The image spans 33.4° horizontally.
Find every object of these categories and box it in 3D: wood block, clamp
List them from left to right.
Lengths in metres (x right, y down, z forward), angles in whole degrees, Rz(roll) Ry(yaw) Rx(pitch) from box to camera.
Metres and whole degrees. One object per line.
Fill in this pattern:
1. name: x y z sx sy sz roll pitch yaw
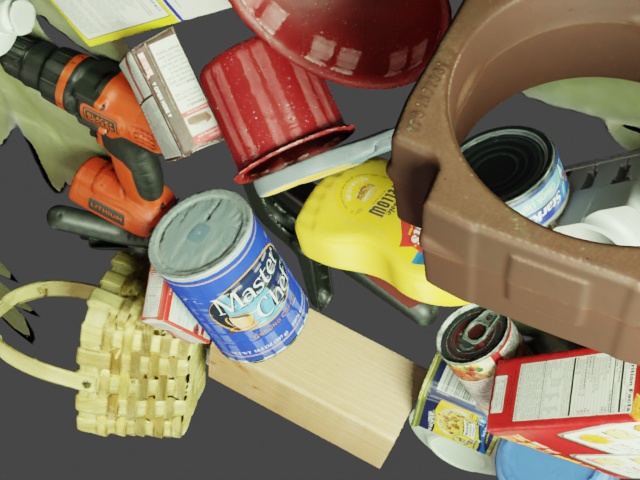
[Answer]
1. clamp: -0.184 -0.005 1.065 0.172 0.039 0.120 4 174 20
2. clamp: -0.006 0.001 0.946 0.210 0.036 0.165 48 154 -21
3. wood block: -0.004 0.138 1.101 0.206 0.090 0.090 27 151 8

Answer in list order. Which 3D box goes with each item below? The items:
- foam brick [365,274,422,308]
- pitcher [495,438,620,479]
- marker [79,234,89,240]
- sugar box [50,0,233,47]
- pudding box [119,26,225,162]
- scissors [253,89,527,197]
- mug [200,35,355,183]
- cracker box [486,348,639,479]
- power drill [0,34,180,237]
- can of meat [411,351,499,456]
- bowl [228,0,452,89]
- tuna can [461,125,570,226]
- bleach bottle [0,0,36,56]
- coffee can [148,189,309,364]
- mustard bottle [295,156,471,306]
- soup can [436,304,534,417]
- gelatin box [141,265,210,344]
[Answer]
1. foam brick: 0.082 0.013 0.866 0.051 0.053 0.078 37 152 -10
2. pitcher: 0.253 0.274 1.047 0.145 0.149 0.243 38 158 42
3. marker: -0.217 -0.001 1.160 0.121 0.020 0.020 11 145 32
4. sugar box: -0.129 -0.196 0.750 0.177 0.048 0.093 -4 136 41
5. pudding box: -0.115 -0.107 0.813 0.090 0.039 0.114 64 169 -9
6. scissors: 0.050 -0.070 0.747 0.096 0.202 0.016 -27 -83 -81
7. mug: -0.029 -0.097 0.761 0.093 0.117 0.081 -26 86 23
8. cracker box: 0.262 0.133 0.823 0.164 0.072 0.214 23 156 -29
9. power drill: -0.200 -0.092 0.964 0.184 0.057 0.188 28 152 12
10. can of meat: 0.140 0.159 1.034 0.084 0.057 0.102 22 150 12
11. bowl: 0.015 -0.168 0.646 0.162 0.055 0.162 23 150 14
12. tuna can: 0.121 -0.038 0.717 0.086 0.086 0.033 6 140 38
13. bleach bottle: -0.343 -0.190 0.923 0.251 0.068 0.102 10 117 31
14. coffee can: -0.083 0.036 0.999 0.103 0.102 0.140 10 147 34
15. mustard bottle: 0.081 -0.001 0.773 0.192 0.096 0.058 22 144 35
16. soup can: 0.154 0.111 0.933 0.069 0.068 0.102 1 140 43
17. gelatin box: -0.135 0.056 1.045 0.030 0.073 0.089 -2 160 27
